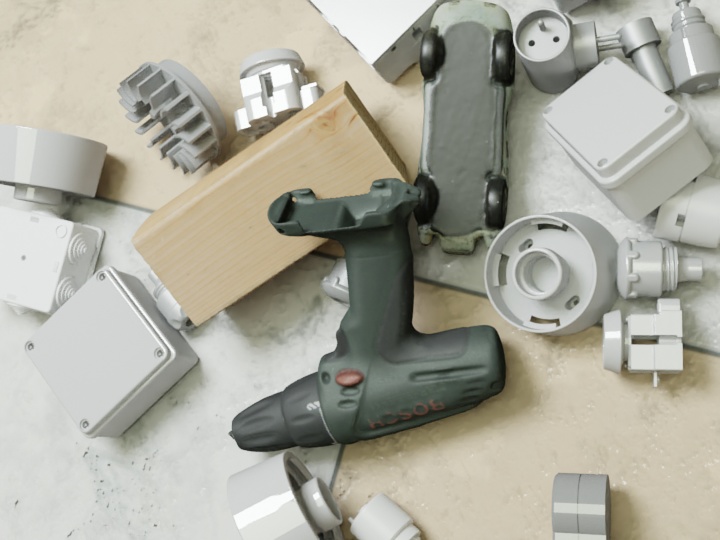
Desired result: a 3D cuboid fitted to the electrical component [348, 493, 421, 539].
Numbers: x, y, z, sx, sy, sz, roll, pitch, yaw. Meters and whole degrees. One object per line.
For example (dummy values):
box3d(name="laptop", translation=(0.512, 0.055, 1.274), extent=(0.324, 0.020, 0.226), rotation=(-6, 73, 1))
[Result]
box3d(name="electrical component", translation=(0.028, 0.209, 0.838), extent=(0.078, 0.040, 0.040), rotation=(39, 94, 20))

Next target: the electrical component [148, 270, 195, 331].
box3d(name="electrical component", translation=(-0.163, 0.022, 0.938), extent=(0.035, 0.035, 0.061), rotation=(-46, 68, 6))

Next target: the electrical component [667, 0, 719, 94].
box3d(name="electrical component", translation=(0.258, -0.173, 0.831), extent=(0.040, 0.040, 0.078), rotation=(-13, 76, 16))

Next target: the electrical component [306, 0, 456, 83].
box3d(name="electrical component", translation=(0.004, -0.244, 0.916), extent=(0.089, 0.062, 0.150), rotation=(-44, 71, 6))

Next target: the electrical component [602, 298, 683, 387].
box3d(name="electrical component", translation=(0.210, 0.054, 0.804), extent=(0.055, 0.048, 0.066), rotation=(0, 80, 11))

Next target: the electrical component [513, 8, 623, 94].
box3d(name="electrical component", translation=(0.165, -0.174, 0.842), extent=(0.079, 0.077, 0.044), rotation=(-6, 79, 16))

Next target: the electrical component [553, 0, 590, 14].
box3d(name="electrical component", translation=(0.172, -0.254, 0.863), extent=(0.062, 0.061, 0.096), rotation=(-27, 73, 12))

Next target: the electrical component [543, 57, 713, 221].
box3d(name="electrical component", translation=(0.196, -0.100, 0.801), extent=(0.078, 0.057, 0.113), rotation=(-39, 35, 8))

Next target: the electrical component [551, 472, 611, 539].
box3d(name="electrical component", translation=(0.179, 0.218, 0.781), extent=(0.074, 0.052, 0.138), rotation=(-1, 80, 18))

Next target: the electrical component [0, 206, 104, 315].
box3d(name="electrical component", translation=(-0.292, -0.007, 0.977), extent=(0.100, 0.048, 0.099), rotation=(13, 85, 20))

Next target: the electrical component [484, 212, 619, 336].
box3d(name="electrical component", translation=(0.149, 0.002, 0.836), extent=(0.099, 0.064, 0.099), rotation=(0, 89, 29))

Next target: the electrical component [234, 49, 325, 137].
box3d(name="electrical component", translation=(-0.072, -0.154, 0.927), extent=(0.078, 0.058, 0.057), rotation=(-15, 79, 16))

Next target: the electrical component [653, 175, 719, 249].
box3d(name="electrical component", translation=(0.250, -0.045, 0.805), extent=(0.047, 0.055, 0.055), rotation=(15, 85, 16))

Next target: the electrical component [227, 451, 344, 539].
box3d(name="electrical component", translation=(-0.049, 0.192, 0.834), extent=(0.060, 0.108, 0.108), rotation=(-30, 72, 5))

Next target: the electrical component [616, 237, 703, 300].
box3d(name="electrical component", translation=(0.225, -0.001, 0.810), extent=(0.062, 0.048, 0.048), rotation=(1, 81, 11))

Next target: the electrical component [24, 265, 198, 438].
box3d(name="electrical component", translation=(-0.217, 0.072, 0.934), extent=(0.109, 0.056, 0.108), rotation=(-43, 71, 6))

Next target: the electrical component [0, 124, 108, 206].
box3d(name="electrical component", translation=(-0.285, -0.090, 0.961), extent=(0.108, 0.108, 0.060), rotation=(8, 89, 19))

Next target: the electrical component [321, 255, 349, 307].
box3d(name="electrical component", translation=(0.000, 0.000, 0.884), extent=(0.048, 0.048, 0.062), rotation=(22, 81, 20))
